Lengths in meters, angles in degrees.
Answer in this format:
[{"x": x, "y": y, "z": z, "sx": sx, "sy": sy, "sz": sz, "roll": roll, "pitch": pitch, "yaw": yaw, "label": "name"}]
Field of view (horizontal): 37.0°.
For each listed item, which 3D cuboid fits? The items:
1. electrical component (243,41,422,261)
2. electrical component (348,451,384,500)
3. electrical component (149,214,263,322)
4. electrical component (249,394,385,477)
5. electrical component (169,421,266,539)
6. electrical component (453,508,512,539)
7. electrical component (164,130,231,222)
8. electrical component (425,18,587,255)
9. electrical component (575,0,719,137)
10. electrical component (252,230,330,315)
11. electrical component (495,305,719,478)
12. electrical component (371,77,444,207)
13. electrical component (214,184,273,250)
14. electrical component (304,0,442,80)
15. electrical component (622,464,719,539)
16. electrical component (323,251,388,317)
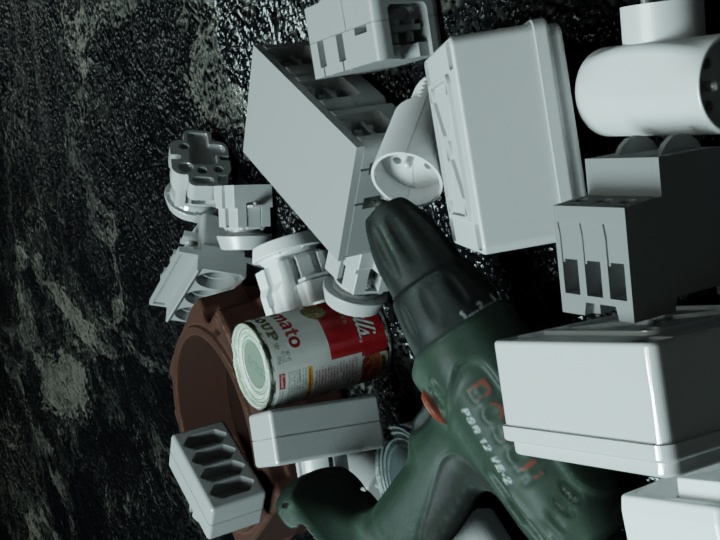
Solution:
[{"x": -0.019, "y": -0.088, "z": 0.753, "sx": 0.150, "sy": 0.062, "sz": 0.089, "roll": 49, "pitch": 140, "yaw": 41, "label": "electrical component"}, {"x": 0.005, "y": 0.159, "z": 0.829, "sx": 0.078, "sy": 0.040, "sz": 0.040, "roll": 20, "pitch": 119, "yaw": 57, "label": "electrical component"}, {"x": -0.144, "y": 0.001, "z": 1.008, "sx": 0.121, "sy": 0.079, "sz": 0.063, "roll": 133, "pitch": 142, "yaw": -56, "label": "electrical component"}, {"x": -0.028, "y": 0.132, "z": 0.759, "sx": 0.047, "sy": 0.083, "sz": 0.075, "roll": 153, "pitch": 109, "yaw": -64, "label": "electrical component"}, {"x": -0.119, "y": 0.182, "z": 0.876, "sx": 0.083, "sy": 0.047, "sz": 0.075, "roll": 51, "pitch": 142, "yaw": 39, "label": "electrical component"}, {"x": 0.086, "y": 0.192, "z": 0.699, "sx": 0.078, "sy": 0.040, "sz": 0.040, "roll": 57, "pitch": 145, "yaw": 33, "label": "electrical component"}, {"x": -0.150, "y": -0.082, "z": 0.991, "sx": 0.057, "sy": 0.058, "sz": 0.078, "roll": 106, "pitch": 158, "yaw": -43, "label": "electrical component"}, {"x": 0.073, "y": -0.067, "z": 0.562, "sx": 0.108, "sy": 0.056, "sz": 0.108, "roll": -125, "pitch": 25, "yaw": -84, "label": "electrical component"}, {"x": 0.138, "y": -0.101, "z": 0.488, "sx": 0.077, "sy": 0.043, "sz": 0.079, "roll": 11, "pitch": 110, "yaw": 59, "label": "electrical component"}, {"x": -0.052, "y": 0.003, "z": 0.854, "sx": 0.078, "sy": 0.058, "sz": 0.057, "roll": -25, "pitch": 81, "yaw": 60, "label": "electrical component"}, {"x": 0.135, "y": 0.049, "z": 0.484, "sx": 0.109, "sy": 0.109, "sz": 0.056, "roll": -6, "pitch": 93, "yaw": 61, "label": "electrical component"}, {"x": 0.038, "y": -0.082, "z": 0.652, "sx": 0.043, "sy": 0.043, "sz": 0.081, "roll": 120, "pitch": 173, "yaw": -51, "label": "electrical component"}, {"x": -0.101, "y": -0.046, "z": 0.934, "sx": 0.066, "sy": 0.048, "sz": 0.055, "roll": 6, "pitch": 98, "yaw": 60, "label": "electrical component"}, {"x": 0.007, "y": -0.158, "z": 0.691, "sx": 0.089, "sy": 0.050, "sz": 0.055, "roll": 2, "pitch": 103, "yaw": 61, "label": "electrical component"}, {"x": 0.162, "y": 0.115, "z": 0.473, "sx": 0.062, "sy": 0.096, "sz": 0.061, "roll": -11, "pitch": 90, "yaw": 61, "label": "electrical component"}, {"x": 0.000, "y": 0.000, "z": 0.772, "sx": 0.066, "sy": 0.048, "sz": 0.055, "roll": 42, "pitch": 128, "yaw": 46, "label": "electrical component"}]
